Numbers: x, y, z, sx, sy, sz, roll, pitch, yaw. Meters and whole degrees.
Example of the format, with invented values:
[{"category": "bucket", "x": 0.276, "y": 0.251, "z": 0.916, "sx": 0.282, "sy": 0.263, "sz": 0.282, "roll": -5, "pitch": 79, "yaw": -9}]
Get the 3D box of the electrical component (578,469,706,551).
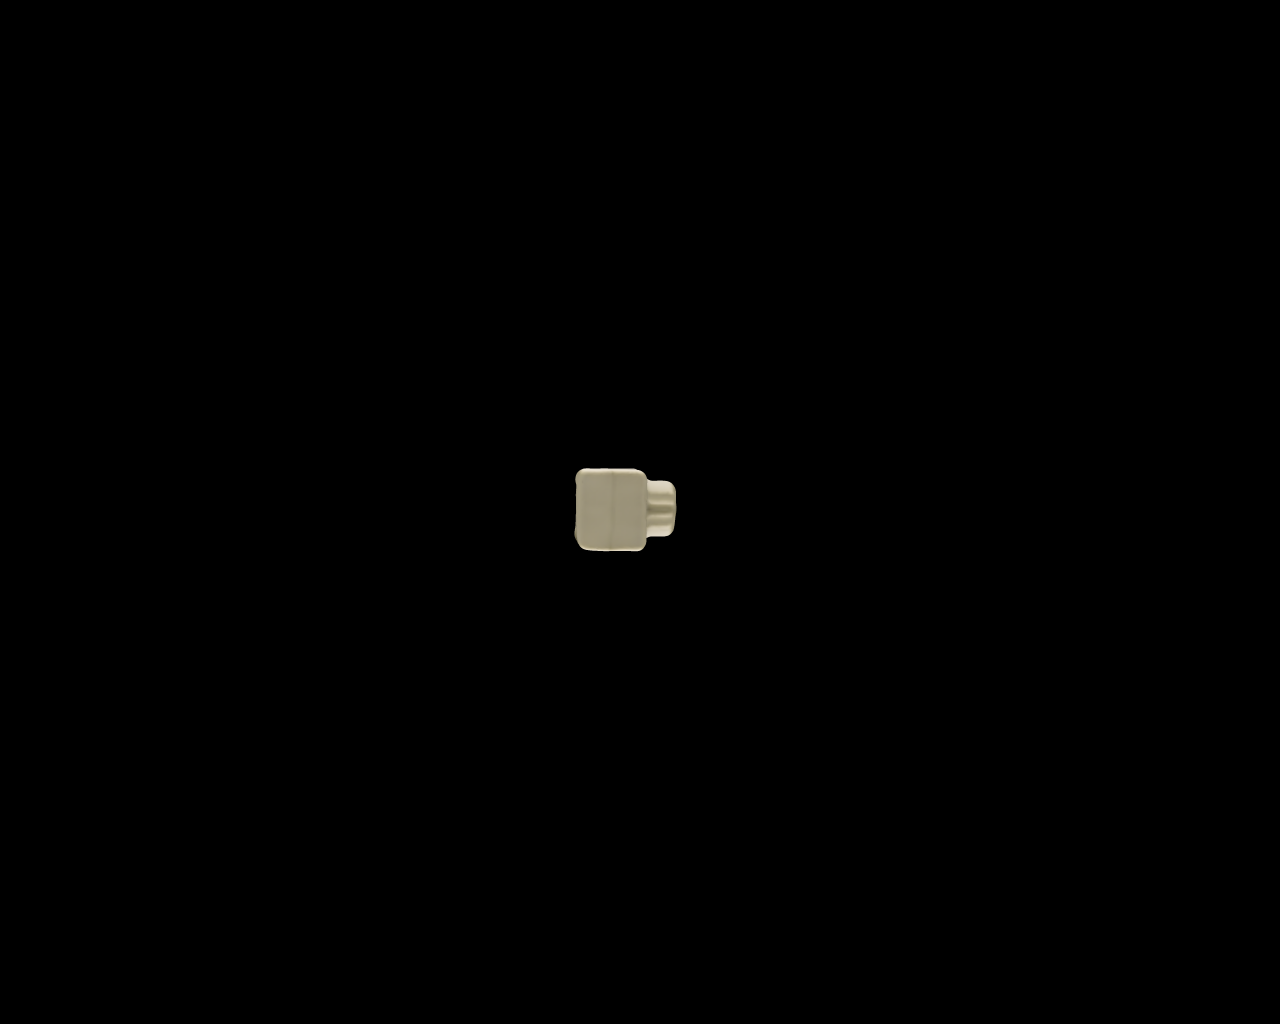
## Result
[{"category": "electrical component", "x": 0.001, "y": -0.003, "z": 0.650, "sx": 0.077, "sy": 0.047, "sz": 0.066, "roll": 0, "pitch": 2, "yaw": -4}]
